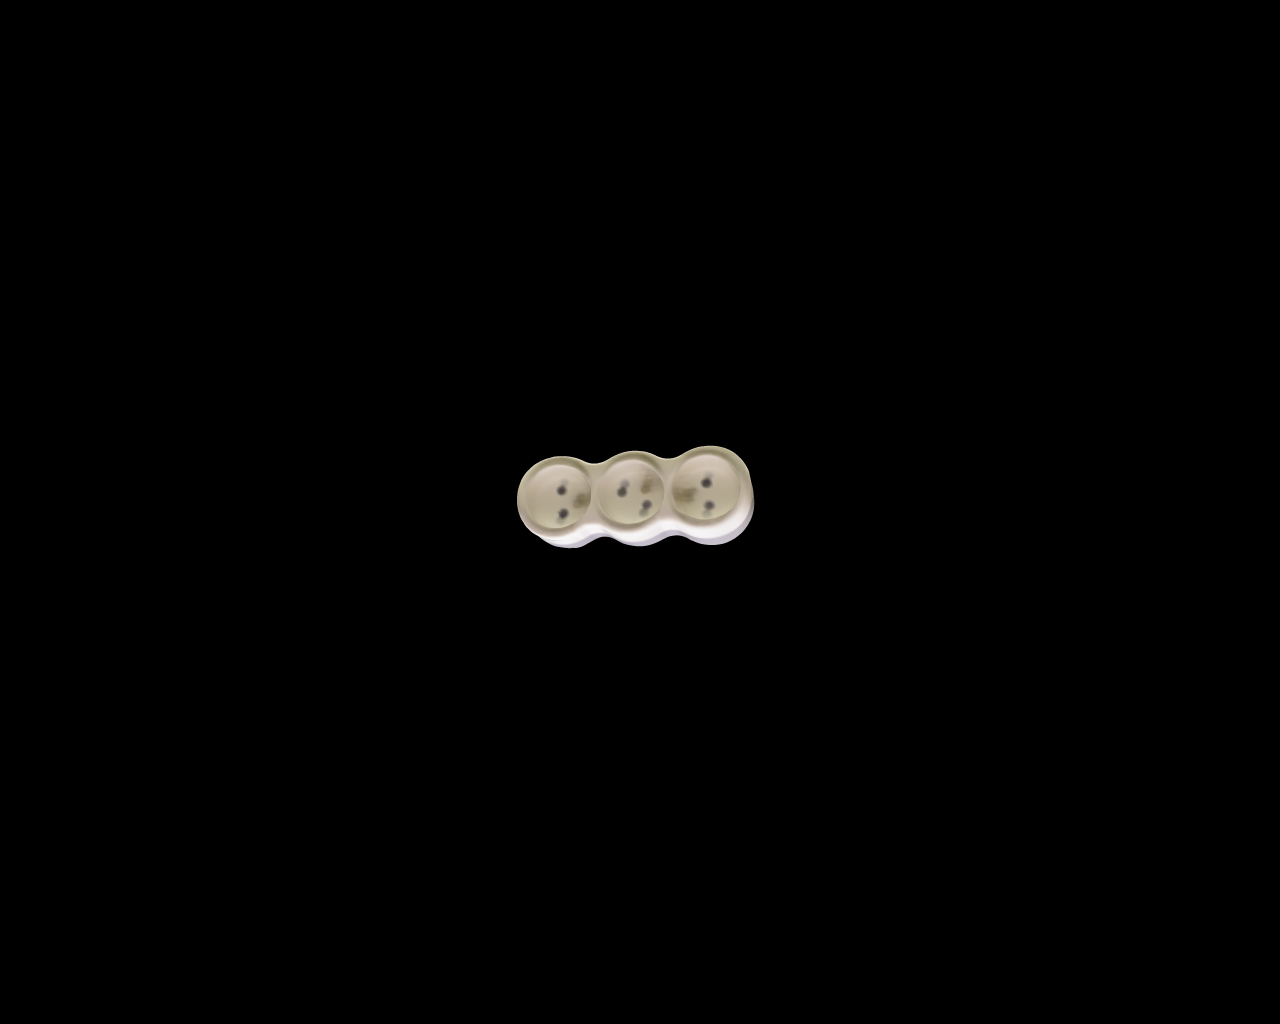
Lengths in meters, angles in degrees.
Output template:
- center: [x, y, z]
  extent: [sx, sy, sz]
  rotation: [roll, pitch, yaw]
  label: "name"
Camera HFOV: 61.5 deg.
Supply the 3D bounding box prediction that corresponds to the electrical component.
- center: [0.001, -0.003, 0.650]
  extent: [0.138, 0.052, 0.073]
  rotation: [-3, -15, 9]
  label: "electrical component"
